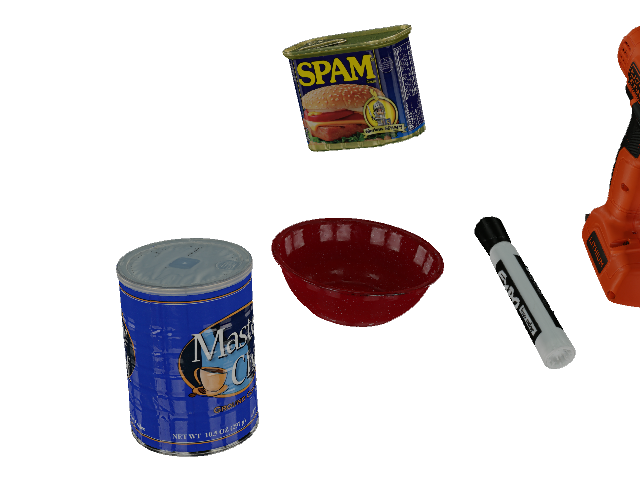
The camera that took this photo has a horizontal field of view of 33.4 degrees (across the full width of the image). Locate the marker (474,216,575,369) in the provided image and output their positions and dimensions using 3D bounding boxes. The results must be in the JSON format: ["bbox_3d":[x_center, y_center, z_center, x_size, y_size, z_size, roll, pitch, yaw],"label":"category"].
[{"bbox_3d":[0.119,0.027,0.638,0.020,0.020,0.121,0,40,-18],"label":"marker"}]

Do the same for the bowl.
[{"bbox_3d":[0.032,0.035,1.001,0.162,0.055,0.162,5,24,-2],"label":"bowl"}]

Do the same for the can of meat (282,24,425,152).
[{"bbox_3d":[0.028,-0.120,0.847,0.102,0.084,0.057,-1,21,32],"label":"can of meat"}]

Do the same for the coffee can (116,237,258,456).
[{"bbox_3d":[-0.101,0.081,0.830,0.103,0.140,0.103,-1,20,0],"label":"coffee can"}]

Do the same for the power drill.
[{"bbox_3d":[0.250,-0.044,0.791,0.057,0.188,0.184,4,35,-2],"label":"power drill"}]
